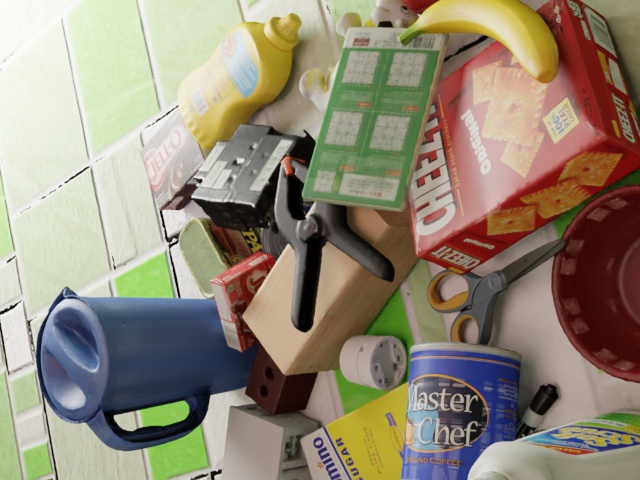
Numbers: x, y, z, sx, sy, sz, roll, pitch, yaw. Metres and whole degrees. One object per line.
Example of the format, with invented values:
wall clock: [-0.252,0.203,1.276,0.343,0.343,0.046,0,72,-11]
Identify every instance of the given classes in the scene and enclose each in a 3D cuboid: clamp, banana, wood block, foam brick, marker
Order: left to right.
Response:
foam brick: [-0.039,0.146,1.181,0.053,0.051,0.078,30,110,39]
clamp: [-0.007,0.001,1.034,0.120,0.039,0.171,-38,59,19]
wood block: [0.019,0.034,1.101,0.091,0.090,0.206,51,122,31]
banana: [0.148,-0.181,0.922,0.198,0.037,0.069,29,92,54]
marker: [0.185,0.182,0.989,0.020,0.020,0.121,45,119,34]

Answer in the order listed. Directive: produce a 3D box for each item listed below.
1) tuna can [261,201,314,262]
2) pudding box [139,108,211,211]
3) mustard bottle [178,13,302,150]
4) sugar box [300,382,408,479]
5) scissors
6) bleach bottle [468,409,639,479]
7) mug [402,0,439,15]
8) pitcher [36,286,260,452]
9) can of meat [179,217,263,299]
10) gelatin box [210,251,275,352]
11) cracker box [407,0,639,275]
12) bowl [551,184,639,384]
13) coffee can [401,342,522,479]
tuna can: [-0.025,-0.001,1.182,0.086,0.033,0.086,-1,89,44]
pudding box: [-0.171,-0.101,1.318,0.114,0.039,0.090,-39,64,37]
mustard bottle: [-0.086,-0.193,1.224,0.192,0.058,0.096,-40,64,36]
sugar box: [0.060,0.215,1.090,0.177,0.048,0.093,-35,66,37]
scissors: [0.164,0.057,0.978,0.202,0.016,0.096,-14,89,60]
bleach bottle: [0.201,0.179,0.814,0.103,0.250,0.068,11,97,43]
mug: [0.125,-0.271,1.013,0.082,0.093,0.117,-10,52,48]
pitcher: [-0.176,0.133,1.180,0.145,0.242,0.149,17,101,43]
can of meat: [-0.105,0.021,1.223,0.058,0.083,0.102,-49,58,31]
gelatin box: [-0.075,0.067,1.172,0.030,0.073,0.089,17,128,45]
cracker box: [0.167,-0.091,0.944,0.214,0.072,0.164,-35,48,38]
bowl: [0.275,0.035,0.880,0.162,0.055,0.162,-1,89,44]
coffee can: [0.127,0.170,0.966,0.103,0.102,0.140,-8,71,43]
